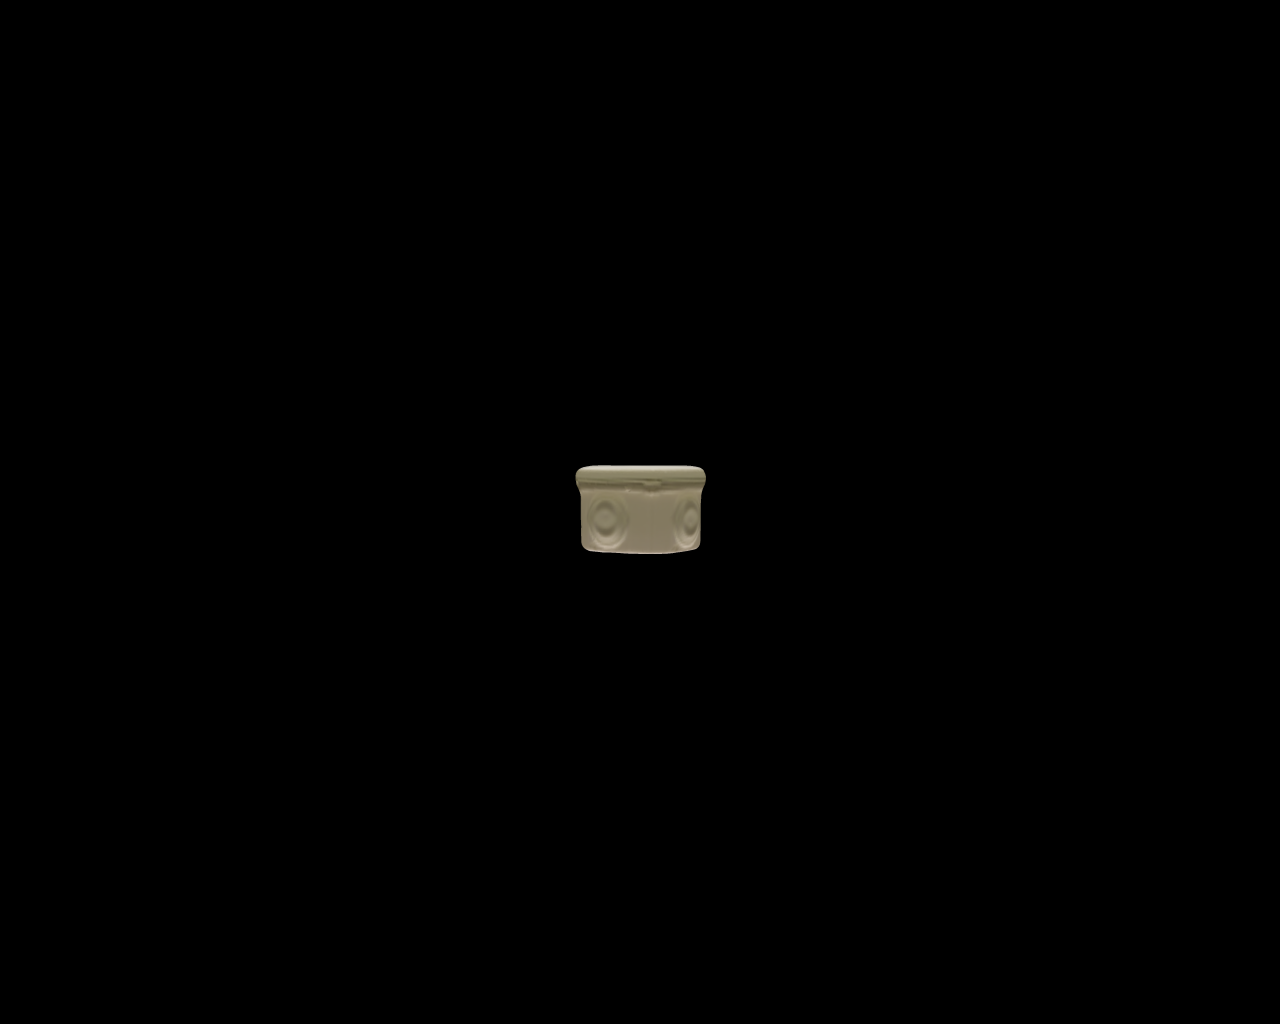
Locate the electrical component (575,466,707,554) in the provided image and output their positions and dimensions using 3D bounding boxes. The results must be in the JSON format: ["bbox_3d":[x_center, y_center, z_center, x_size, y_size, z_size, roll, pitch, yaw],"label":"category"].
[{"bbox_3d":[0.001,-0.003,0.650,0.080,0.051,0.080,0,2,0],"label":"electrical component"}]
